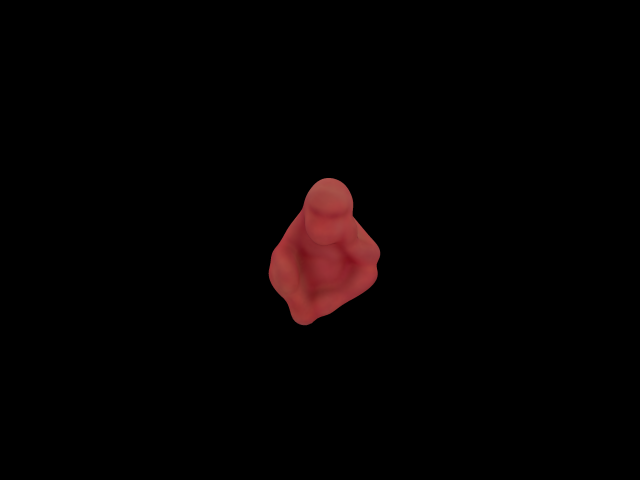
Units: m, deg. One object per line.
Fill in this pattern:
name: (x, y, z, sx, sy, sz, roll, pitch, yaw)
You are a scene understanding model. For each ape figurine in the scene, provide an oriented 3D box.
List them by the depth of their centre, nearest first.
ape figurine: (0.004, 0.001, 0.400, 0.077, 0.092, 0.076, 2, 31, 3)
